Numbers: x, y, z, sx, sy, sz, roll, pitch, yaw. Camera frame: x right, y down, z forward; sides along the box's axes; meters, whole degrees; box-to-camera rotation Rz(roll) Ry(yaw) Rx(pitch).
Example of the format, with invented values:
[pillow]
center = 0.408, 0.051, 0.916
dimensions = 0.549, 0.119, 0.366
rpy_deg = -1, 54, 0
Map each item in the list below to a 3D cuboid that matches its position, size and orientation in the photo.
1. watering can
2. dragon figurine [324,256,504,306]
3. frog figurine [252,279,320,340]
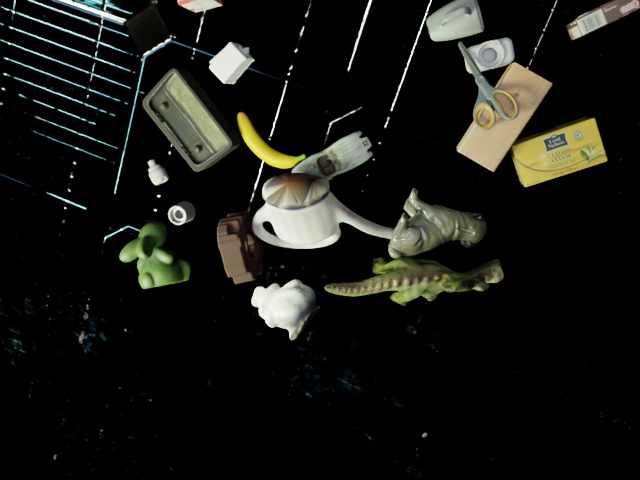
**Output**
[watering can]
center = 0.004, -0.060, 1.197
dimensions = 0.347, 0.106, 0.219
rpy_deg = -4, 140, 9
[dragon figurine]
center = 0.237, 0.084, 1.100
dimensions = 0.241, 0.412, 0.122
rpy_deg = -11, 87, 54
[frog figurine]
center = -0.091, 0.154, 1.285
dimensions = 0.160, 0.121, 0.139
rpy_deg = 35, 76, 12
